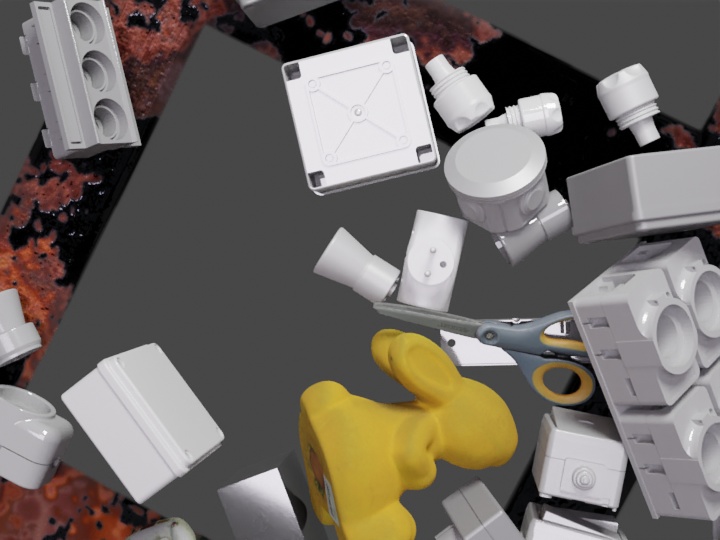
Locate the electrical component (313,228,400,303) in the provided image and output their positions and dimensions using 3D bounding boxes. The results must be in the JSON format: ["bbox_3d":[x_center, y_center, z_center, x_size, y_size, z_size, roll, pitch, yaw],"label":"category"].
[{"bbox_3d":[0.000,0.000,0.892,0.065,0.044,0.044,32,94,0],"label":"electrical component"}]

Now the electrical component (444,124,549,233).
[{"bbox_3d":[0.110,-0.074,0.856,0.080,0.051,0.080,-10,48,12],"label":"electrical component"}]

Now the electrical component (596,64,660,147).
[{"bbox_3d":[0.220,-0.130,0.865,0.043,0.043,0.062,-26,90,6],"label":"electrical component"}]

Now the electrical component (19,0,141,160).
[{"bbox_3d":[-0.236,-0.157,0.897,0.063,0.079,0.121,-14,90,35],"label":"electrical component"}]

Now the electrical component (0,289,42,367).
[{"bbox_3d":[-0.304,0.050,0.922,0.045,0.045,0.055,-27,89,6],"label":"electrical component"}]

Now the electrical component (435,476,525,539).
[{"bbox_3d":[0.085,0.215,0.849,0.076,0.083,0.047,-37,101,-1],"label":"electrical component"}]

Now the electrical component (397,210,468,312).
[{"bbox_3d":[0.058,-0.007,0.866,0.043,0.079,0.077,13,92,5],"label":"electrical component"}]

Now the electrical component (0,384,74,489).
[{"bbox_3d":[-0.298,0.137,0.918,0.095,0.054,0.059,26,94,5],"label":"electrical component"}]

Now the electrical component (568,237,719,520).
[{"bbox_3d":[0.241,0.081,0.810,0.105,0.060,0.186,-33,105,-37],"label":"electrical component"}]

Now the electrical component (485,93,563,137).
[{"bbox_3d":[0.133,-0.123,0.879,0.061,0.035,0.035,-11,90,8],"label":"electrical component"}]

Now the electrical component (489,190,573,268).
[{"bbox_3d":[0.142,-0.036,0.877,0.065,0.044,0.044,-29,88,1],"label":"electrical component"}]

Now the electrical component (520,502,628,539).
[{"bbox_3d":[0.177,0.227,0.867,0.096,0.062,0.061,15,93,5],"label":"electrical component"}]

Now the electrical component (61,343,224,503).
[{"bbox_3d":[-0.174,0.122,0.878,0.056,0.109,0.108,-37,87,8],"label":"electrical component"}]

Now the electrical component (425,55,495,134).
[{"bbox_3d":[0.078,-0.146,0.879,0.043,0.043,0.062,-35,87,5],"label":"electrical component"}]

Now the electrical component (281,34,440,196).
[{"bbox_3d":[0.001,-0.126,0.881,0.109,0.056,0.108,-13,90,6],"label":"electrical component"}]

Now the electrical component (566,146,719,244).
[{"bbox_3d":[0.230,-0.058,0.819,0.109,0.109,0.056,-7,88,-15],"label":"electrical component"}]

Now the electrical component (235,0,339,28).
[{"bbox_3d":[-0.049,-0.248,0.873,0.113,0.078,0.057,-19,86,6],"label":"electrical component"}]

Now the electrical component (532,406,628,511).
[{"bbox_3d":[0.174,0.147,0.848,0.062,0.096,0.061,11,92,5],"label":"electrical component"}]

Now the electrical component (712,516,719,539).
[{"bbox_3d":[0.317,0.200,0.856,0.059,0.054,0.095,6,92,6],"label":"electrical component"}]
